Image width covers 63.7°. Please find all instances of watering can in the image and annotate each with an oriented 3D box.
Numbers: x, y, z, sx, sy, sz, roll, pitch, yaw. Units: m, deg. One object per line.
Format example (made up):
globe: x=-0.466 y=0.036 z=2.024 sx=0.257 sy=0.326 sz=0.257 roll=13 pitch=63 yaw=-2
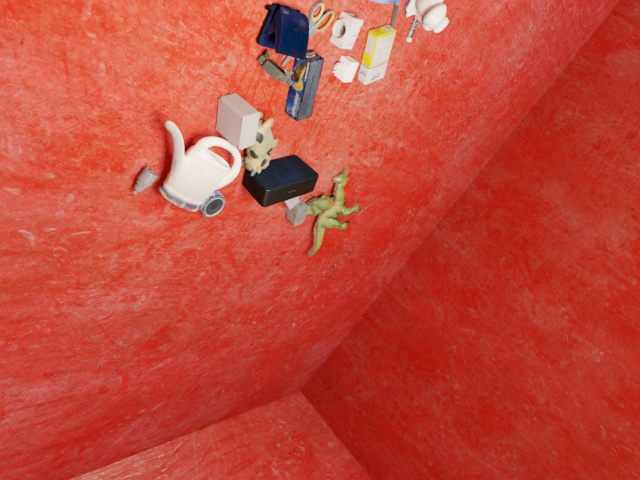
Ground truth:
watering can: x=-0.343 y=-0.189 z=1.358 sx=0.223 sy=0.105 sz=0.346 roll=-50 pitch=157 yaw=10

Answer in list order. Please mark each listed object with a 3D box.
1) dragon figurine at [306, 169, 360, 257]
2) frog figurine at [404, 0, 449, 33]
dragon figurine: x=0.006 y=-0.105 z=2.084 sx=0.240 sy=0.124 sz=0.407 roll=25 pitch=107 yaw=-45
frog figurine: x=0.345 y=-0.714 z=1.580 sx=0.124 sy=0.161 sz=0.134 roll=-24 pitch=147 yaw=-40
